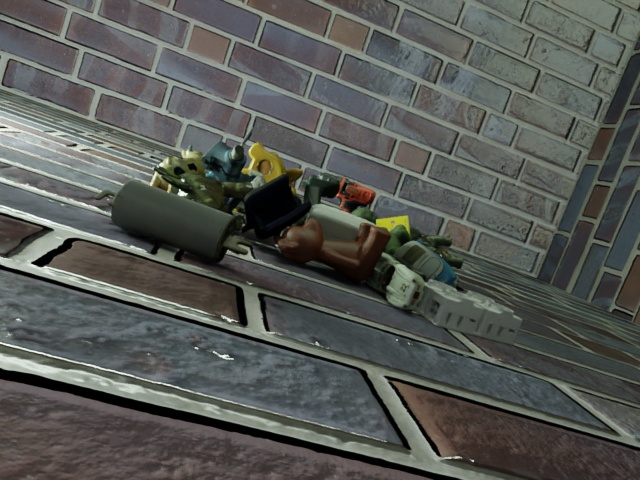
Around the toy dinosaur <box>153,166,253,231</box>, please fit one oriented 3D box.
[{"bbox_3d":[-0.245,-0.085,1.090,0.198,0.105,0.472,10,2,-24],"label":"toy dinosaur"}]

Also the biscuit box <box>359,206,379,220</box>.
[{"bbox_3d":[0.149,-0.010,1.459,0.062,0.059,0.203,27,22,-34],"label":"biscuit box"}]

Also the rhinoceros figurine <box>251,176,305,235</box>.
[{"bbox_3d":[-0.101,-0.076,1.198,0.073,0.112,0.190,59,-6,34],"label":"rhinoceros figurine"}]

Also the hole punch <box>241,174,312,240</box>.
[{"bbox_3d":[-0.083,-0.052,1.082,0.092,0.142,0.115,46,-22,21],"label":"hole punch"}]

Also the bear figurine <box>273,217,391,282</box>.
[{"bbox_3d":[0.017,0.001,1.046,0.196,0.132,0.120,25,2,-10],"label":"bear figurine"}]

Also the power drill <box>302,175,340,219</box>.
[{"bbox_3d":[0.006,-0.081,1.518,0.232,0.207,0.086,14,-36,-2],"label":"power drill"}]

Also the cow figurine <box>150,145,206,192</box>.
[{"bbox_3d":[-0.344,-0.173,1.353,0.086,0.127,0.195,24,10,8],"label":"cow figurine"}]

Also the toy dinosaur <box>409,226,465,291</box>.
[{"bbox_3d":[0.293,0.047,1.539,0.192,0.131,0.405,8,11,2],"label":"toy dinosaur"}]

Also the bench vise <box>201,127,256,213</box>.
[{"bbox_3d":[-0.176,-0.126,1.304,0.240,0.223,0.129,37,43,-1],"label":"bench vise"}]

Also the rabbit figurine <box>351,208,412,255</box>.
[{"bbox_3d":[0.114,-0.011,1.247,0.159,0.121,0.170,-12,-49,38],"label":"rabbit figurine"}]

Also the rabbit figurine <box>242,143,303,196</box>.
[{"bbox_3d":[-0.130,-0.183,1.469,0.162,0.121,0.173,16,-3,-2],"label":"rabbit figurine"}]

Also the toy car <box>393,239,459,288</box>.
[{"bbox_3d":[0.201,0.057,1.105,0.162,0.109,0.102,39,-12,49],"label":"toy car"}]

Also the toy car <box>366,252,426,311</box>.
[{"bbox_3d":[0.138,0.074,1.023,0.056,0.073,0.202,18,8,-21],"label":"toy car"}]

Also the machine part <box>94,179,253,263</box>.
[{"bbox_3d":[-0.217,-0.029,0.806,0.243,0.079,0.079,20,7,4],"label":"machine part"}]

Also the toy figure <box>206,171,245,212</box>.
[{"bbox_3d":[-0.263,-0.135,1.483,0.180,0.082,0.089,18,9,0],"label":"toy figure"}]
